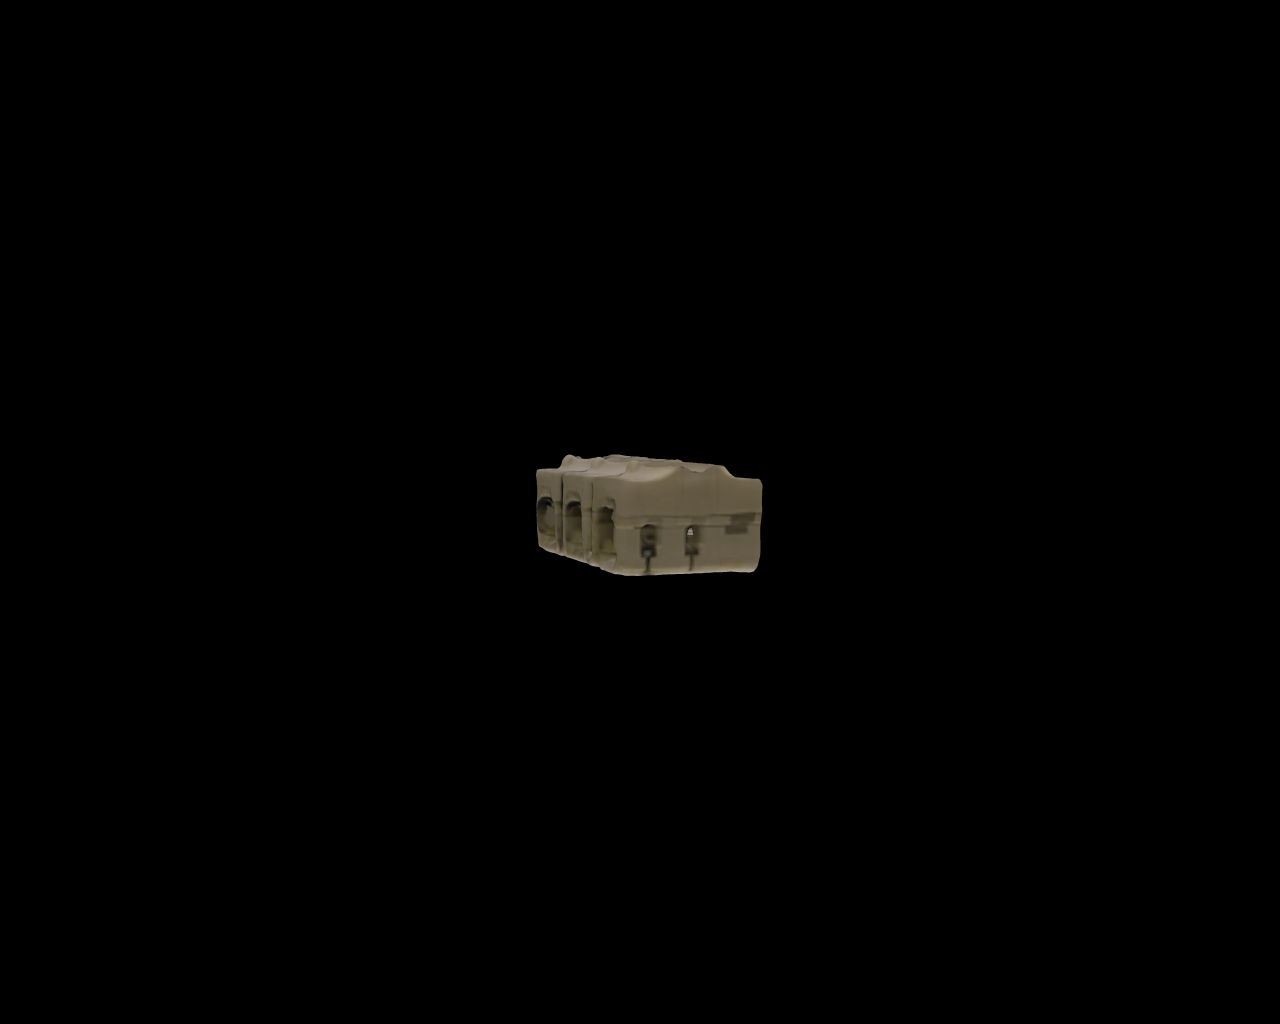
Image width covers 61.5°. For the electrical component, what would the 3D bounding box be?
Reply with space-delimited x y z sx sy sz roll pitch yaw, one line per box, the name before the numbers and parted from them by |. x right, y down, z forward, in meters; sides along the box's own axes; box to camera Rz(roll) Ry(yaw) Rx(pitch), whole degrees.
electrical component | 0.001 -0.003 0.650 0.089 0.061 0.150 -2 5 -24
